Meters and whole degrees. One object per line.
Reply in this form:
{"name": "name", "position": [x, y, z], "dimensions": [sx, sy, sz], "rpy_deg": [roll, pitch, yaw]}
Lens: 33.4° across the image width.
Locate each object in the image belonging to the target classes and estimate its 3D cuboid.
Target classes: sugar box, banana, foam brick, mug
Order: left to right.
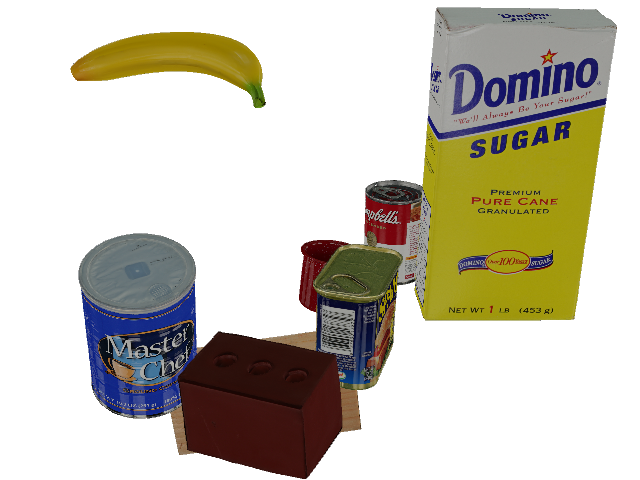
{"name": "banana", "position": [-0.134, -0.166, 0.989], "dimensions": [0.198, 0.037, 0.069], "rpy_deg": [9, 45, 18]}
{"name": "foam brick", "position": [-0.033, 0.092, 0.602], "dimensions": [0.078, 0.051, 0.053], "rpy_deg": [9, 29, 21]}
{"name": "mug", "position": [0.024, 0.057, 1.504], "dimensions": [0.117, 0.081, 0.093], "rpy_deg": [18, 23, 27]}
{"name": "sugar box", "position": [0.106, -0.040, 0.604], "dimensions": [0.093, 0.176, 0.048], "rpy_deg": [-1, 27, -4]}

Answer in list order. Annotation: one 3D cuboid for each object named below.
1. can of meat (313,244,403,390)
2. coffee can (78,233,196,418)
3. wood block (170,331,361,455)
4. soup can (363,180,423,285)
{"name": "can of meat", "position": [0.030, 0.061, 0.864], "dimensions": [0.057, 0.084, 0.102], "rpy_deg": [8, 23, 14]}
{"name": "coffee can", "position": [-0.165, 0.079, 0.982], "dimensions": [0.103, 0.140, 0.103], "rpy_deg": [2, 39, -2]}
{"name": "wood block", "position": [-0.064, 0.170, 1.209], "dimensions": [0.206, 0.091, 0.090], "rpy_deg": [-7, 23, -1]}
{"name": "soup can", "position": [0.082, -0.009, 1.202], "dimensions": [0.068, 0.102, 0.068], "rpy_deg": [1, 24, 0]}
